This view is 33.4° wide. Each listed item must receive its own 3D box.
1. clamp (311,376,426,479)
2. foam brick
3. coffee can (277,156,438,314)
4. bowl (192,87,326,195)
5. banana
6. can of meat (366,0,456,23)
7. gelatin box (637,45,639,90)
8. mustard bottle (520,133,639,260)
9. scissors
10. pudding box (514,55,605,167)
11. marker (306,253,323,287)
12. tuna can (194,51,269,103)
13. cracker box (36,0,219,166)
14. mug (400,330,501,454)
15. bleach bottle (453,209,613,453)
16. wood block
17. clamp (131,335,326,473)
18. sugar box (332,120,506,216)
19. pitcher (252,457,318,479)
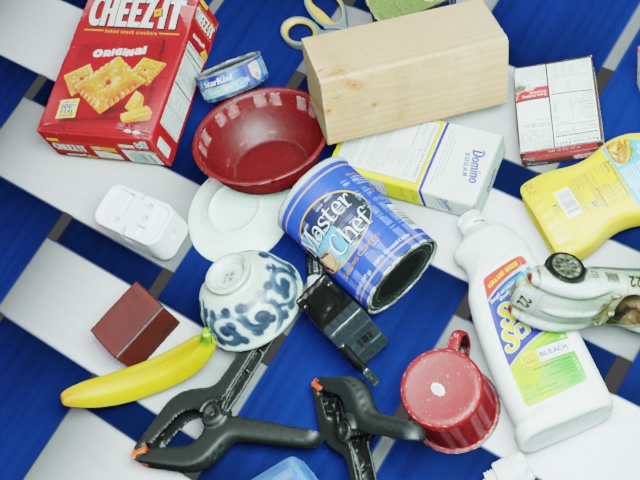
[{"bbox_3d":[0.044,0.184,1.053,0.120,0.039,0.172,-57,43,24],"label":"clamp"},{"bbox_3d":[-0.207,0.098,1.198,0.051,0.053,0.078,38,81,28],"label":"foam brick"},{"bbox_3d":[0.039,-0.006,1.126,0.103,0.102,0.140,-45,69,-5],"label":"coffee can"},{"bbox_3d":[-0.062,-0.104,1.226,0.162,0.055,0.162,-8,47,8],"label":"bowl"},{"bbox_3d":[-0.187,0.142,1.163,0.198,0.069,0.037,-27,51,16],"label":"banana"},{"bbox_3d":[0.109,-0.258,1.230,0.102,0.084,0.057,-24,59,-4],"label":"can of meat"},{"bbox_3d":[0.358,-0.154,1.116,0.030,0.073,0.089,-15,62,9],"label":"gelatin box"},{"bbox_3d":[0.311,-0.056,1.096,0.191,0.058,0.096,-27,62,5],"label":"mustard bottle"},{"bbox_3d":[0.021,-0.229,1.292,0.096,0.016,0.202,-31,61,4],"label":"scissors"},{"bbox_3d":[0.259,-0.140,1.163,0.090,0.039,0.113,-7,66,15],"label":"pudding box"},{"bbox_3d":[-0.008,0.001,1.195,0.020,0.020,0.121,-10,64,13],"label":"marker"},{"bbox_3d":[-0.106,-0.195,1.280,0.086,0.086,0.034,-19,106,9],"label":"tuna can"},{"bbox_3d":[-0.239,-0.206,1.334,0.164,0.072,0.213,7,68,20],"label":"cracker box"},{"bbox_3d":[0.129,0.145,1.051,0.093,0.081,0.117,10,70,22],"label":"mug"},{"bbox_3d":[0.193,0.079,1.071,0.102,0.068,0.251,-22,60,-1],"label":"bleach bottle"},{"bbox_3d":[0.094,-0.185,1.169,0.206,0.090,0.091,-14,45,-5],"label":"wood block"},{"bbox_3d":[-0.100,0.192,1.124,0.210,0.036,0.165,-33,51,2],"label":"clamp"},{"bbox_3d":[0.107,-0.089,1.185,0.176,0.048,0.093,18,71,21],"label":"sugar box"},{"bbox_3d":[-0.087,0.327,1.024,0.243,0.149,0.145,-34,46,-3],"label":"pitcher"}]
